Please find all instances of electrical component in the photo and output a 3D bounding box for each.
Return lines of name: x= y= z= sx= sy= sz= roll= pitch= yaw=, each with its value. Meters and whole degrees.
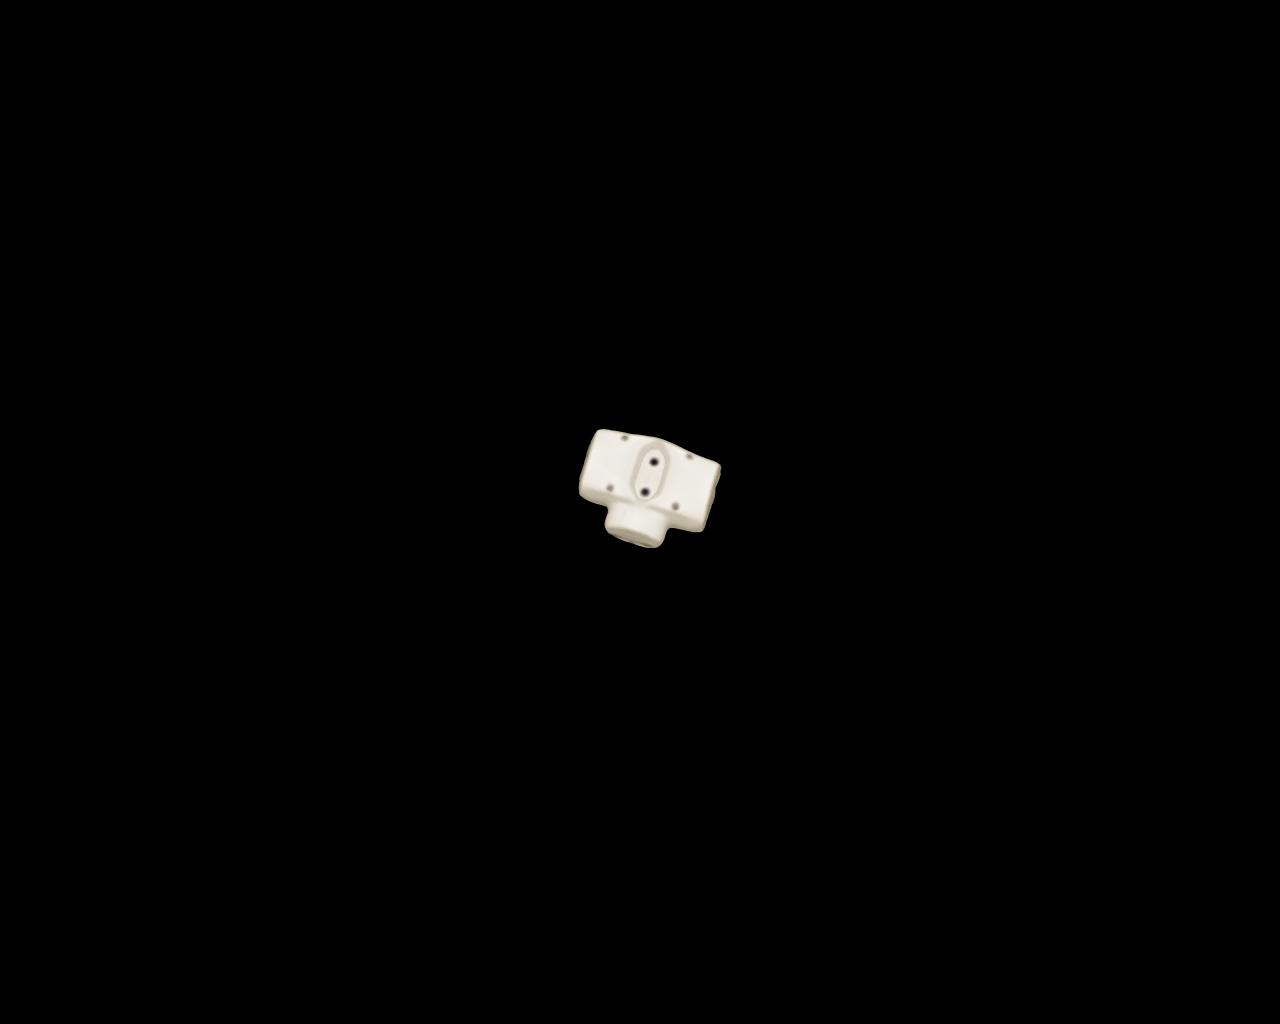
electrical component: x=0.001 y=-0.003 z=0.650 sx=0.077 sy=0.079 sz=0.043 roll=18 pitch=-11 yaw=4
